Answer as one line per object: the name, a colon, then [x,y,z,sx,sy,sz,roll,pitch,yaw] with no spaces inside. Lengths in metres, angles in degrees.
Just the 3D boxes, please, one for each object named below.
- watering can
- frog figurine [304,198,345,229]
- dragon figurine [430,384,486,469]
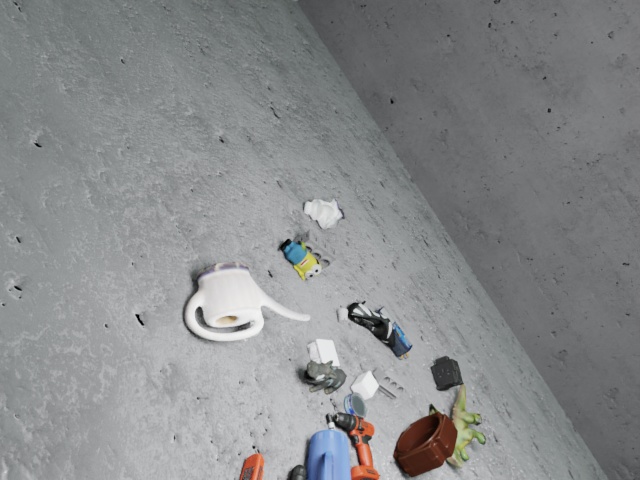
watering can: [-0.209,0.167,1.440,0.348,0.102,0.229,-4,58,-29]
frog figurine: [0.007,-0.109,2.169,0.160,0.120,0.139,-7,71,-20]
dragon figurine: [0.542,0.736,2.100,0.240,0.120,0.421,32,34,-24]
